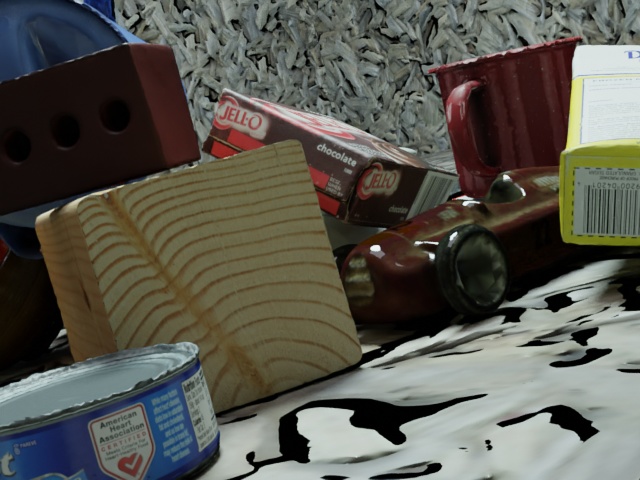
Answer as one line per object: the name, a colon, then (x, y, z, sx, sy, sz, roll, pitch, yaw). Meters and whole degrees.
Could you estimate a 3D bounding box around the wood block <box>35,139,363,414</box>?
wood block: (-0.068, 0.017, 0.485, 0.090, 0.091, 0.206, -17, 5, -18)

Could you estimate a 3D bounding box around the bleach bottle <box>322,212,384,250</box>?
bleach bottle: (-0.004, 0.001, 0.647, 0.102, 0.068, 0.250, -6, 8, 10)

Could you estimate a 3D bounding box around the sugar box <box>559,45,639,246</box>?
sugar box: (0.158, -0.048, 0.479, 0.093, 0.048, 0.176, 3, 21, 14)

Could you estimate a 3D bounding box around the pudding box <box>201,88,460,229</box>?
pudding box: (0.008, -0.039, 0.544, 0.090, 0.039, 0.113, 28, 10, 26)

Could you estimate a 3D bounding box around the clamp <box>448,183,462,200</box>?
clamp: (0.130, -0.033, 0.787, 0.120, 0.039, 0.171, -19, 8, 30)

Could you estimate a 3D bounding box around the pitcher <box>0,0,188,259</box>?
pitcher: (-0.153, -0.095, 0.690, 0.149, 0.145, 0.243, -41, 5, 6)

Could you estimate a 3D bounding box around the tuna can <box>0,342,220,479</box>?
tuna can: (-0.075, 0.061, 0.333, 0.086, 0.034, 0.086, -15, 5, 1)

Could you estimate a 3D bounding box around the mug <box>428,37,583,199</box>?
mug: (0.111, -0.070, 0.633, 0.093, 0.081, 0.117, -7, 8, 36)

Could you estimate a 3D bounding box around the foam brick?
foam brick: (-0.098, -0.046, 0.447, 0.078, 0.053, 0.051, -16, 5, 12)

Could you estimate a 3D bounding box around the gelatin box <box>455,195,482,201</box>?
gelatin box: (0.114, -0.015, 0.671, 0.089, 0.030, 0.073, -8, 8, 41)
